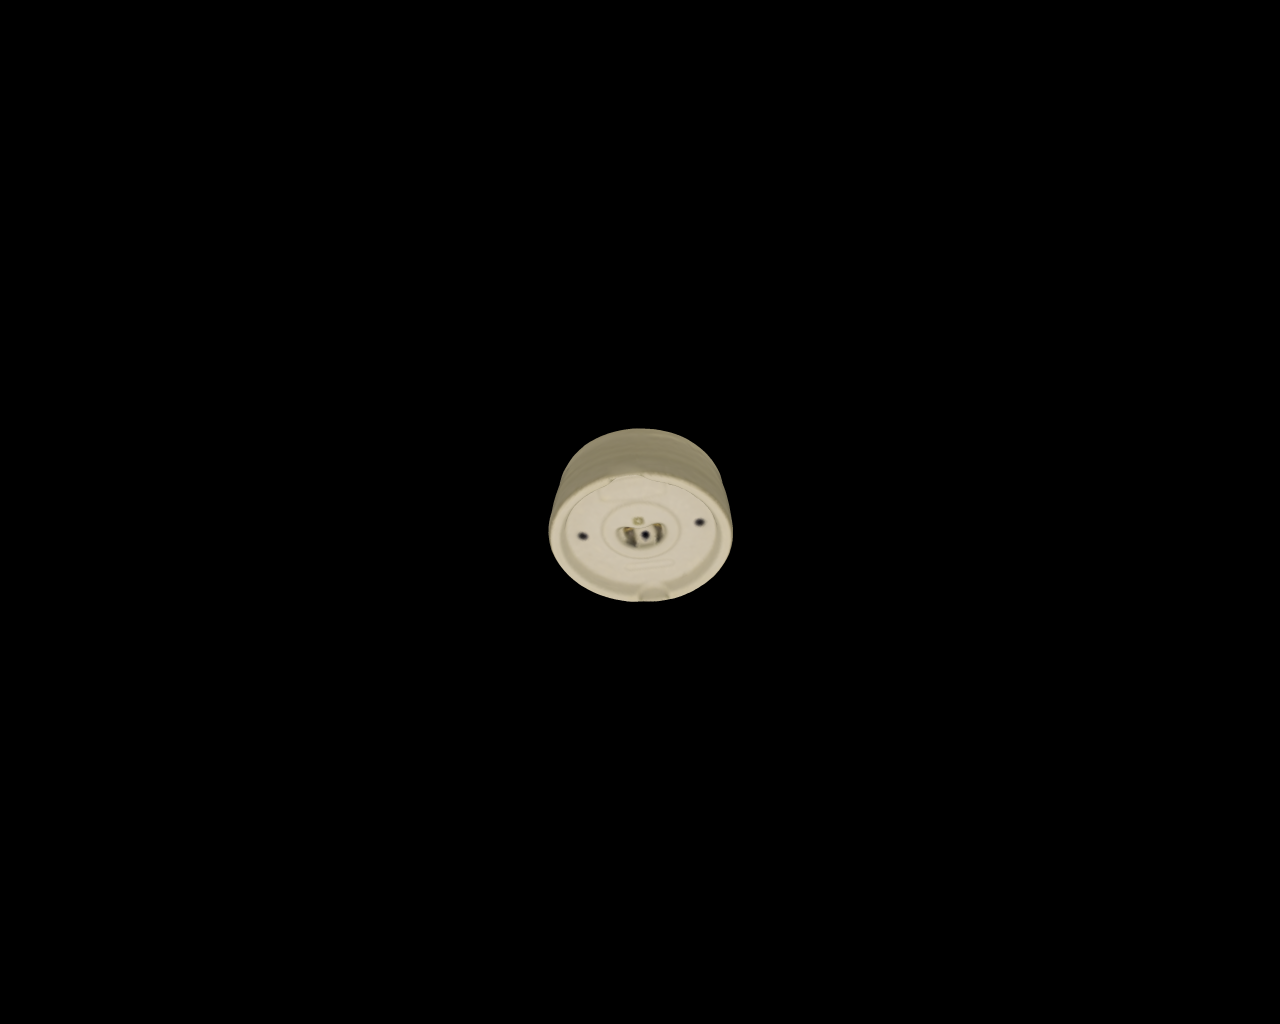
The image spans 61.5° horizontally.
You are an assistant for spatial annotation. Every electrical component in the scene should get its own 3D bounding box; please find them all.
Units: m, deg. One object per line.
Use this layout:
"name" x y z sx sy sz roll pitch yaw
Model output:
"electrical component" 0.001 -0.003 0.650 0.108 0.108 0.060 0 43 0
